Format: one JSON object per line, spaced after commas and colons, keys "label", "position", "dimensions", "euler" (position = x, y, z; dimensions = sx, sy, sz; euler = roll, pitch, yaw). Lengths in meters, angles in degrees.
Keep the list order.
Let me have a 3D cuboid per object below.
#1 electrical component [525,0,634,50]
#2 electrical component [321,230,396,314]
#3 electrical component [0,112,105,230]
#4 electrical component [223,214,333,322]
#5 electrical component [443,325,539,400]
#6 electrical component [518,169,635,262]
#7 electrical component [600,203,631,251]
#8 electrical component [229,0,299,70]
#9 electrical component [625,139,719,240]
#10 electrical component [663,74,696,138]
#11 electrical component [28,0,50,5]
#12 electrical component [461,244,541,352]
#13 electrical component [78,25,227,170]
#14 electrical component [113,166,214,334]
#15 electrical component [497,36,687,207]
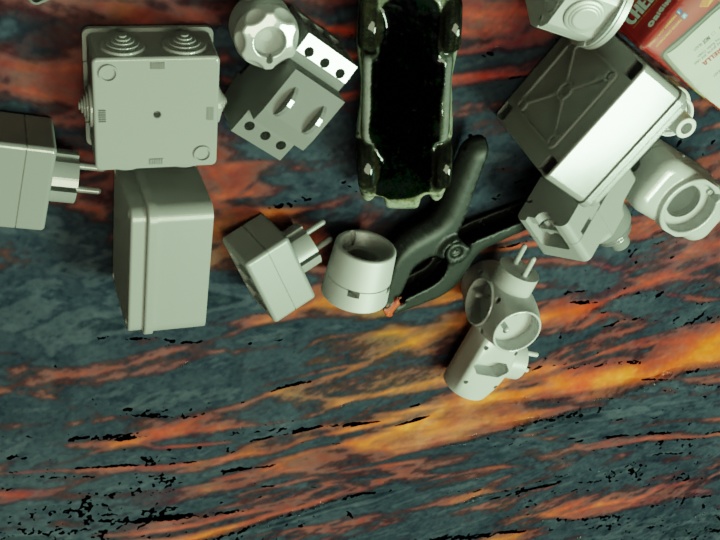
{"label": "electrical component", "position": [0.157, -0.201, 0.764], "dimensions": [0.051, 0.080, 0.080], "euler": [13, 120, -21]}
{"label": "electrical component", "position": [0.000, 0.000, 0.862], "dimensions": [0.055, 0.055, 0.047], "euler": [0, 125, -21]}
{"label": "electrical component", "position": [-0.217, -0.066, 0.746], "dimensions": [0.077, 0.047, 0.065], "euler": [5, 124, -23]}
{"label": "electrical component", "position": [-0.056, -0.012, 0.849], "dimensions": [0.077, 0.047, 0.065], "euler": [-33, 131, -12]}
{"label": "electrical component", "position": [0.127, 0.079, 0.986], "dimensions": [0.079, 0.043, 0.077], "euler": [12, 121, -27]}
{"label": "electrical component", "position": [0.179, -0.056, 0.876], "dimensions": [0.055, 0.050, 0.089], "euler": [48, 67, -39]}
{"label": "electrical component", "position": [0.214, -0.040, 0.929], "dimensions": [0.043, 0.043, 0.062], "euler": [-37, 131, 9]}
{"label": "electrical component", "position": [-0.067, -0.165, 0.718], "dimensions": [0.043, 0.062, 0.043], "euler": [-10, 128, -13]}
{"label": "electrical component", "position": [0.267, -0.068, 0.917], "dimensions": [0.095, 0.059, 0.053], "euler": [23, 115, -33]}
{"label": "electrical component", "position": [0.246, -0.128, 0.862], "dimensions": [0.043, 0.062, 0.043], "euler": [-10, 128, -13]}
{"label": "electrical component", "position": [-0.171, -0.230, 0.634], "dimensions": [0.109, 0.056, 0.108], "euler": [-23, 130, -2]}
{"label": "electrical component", "position": [0.127, 0.015, 0.916], "dimensions": [0.044, 0.077, 0.079], "euler": [10, 121, -26]}
{"label": "electrical component", "position": [-0.142, -0.117, 0.736], "dimensions": [0.100, 0.048, 0.099], "euler": [-5, 127, -17]}
{"label": "electrical component", "position": [-0.147, -0.018, 0.790], "dimensions": [0.057, 0.078, 0.113], "euler": [-5, 127, -21]}
{"label": "electrical component", "position": [0.172, -0.121, 0.810], "dimensions": [0.056, 0.108, 0.108], "euler": [29, 112, -32]}
